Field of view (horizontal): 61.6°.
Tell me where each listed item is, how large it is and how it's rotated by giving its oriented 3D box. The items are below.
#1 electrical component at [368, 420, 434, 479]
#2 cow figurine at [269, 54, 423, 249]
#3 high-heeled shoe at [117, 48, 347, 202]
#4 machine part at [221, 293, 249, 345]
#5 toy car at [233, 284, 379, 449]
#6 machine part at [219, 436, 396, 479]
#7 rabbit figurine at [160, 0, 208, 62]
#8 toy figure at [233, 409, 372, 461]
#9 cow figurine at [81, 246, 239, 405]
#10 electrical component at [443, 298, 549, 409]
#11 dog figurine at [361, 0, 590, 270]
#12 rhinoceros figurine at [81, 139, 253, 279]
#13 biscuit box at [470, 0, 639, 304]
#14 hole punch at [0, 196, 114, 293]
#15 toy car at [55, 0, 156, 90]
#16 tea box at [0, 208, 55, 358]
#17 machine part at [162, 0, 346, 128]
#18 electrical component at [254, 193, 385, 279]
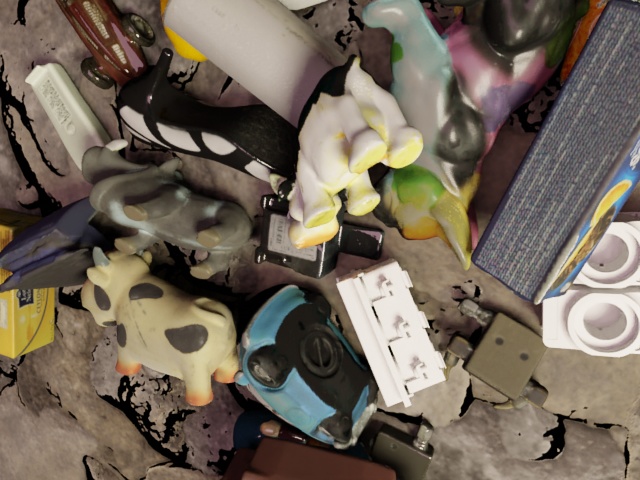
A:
[{"bbox_3d":[0.081,0.220,0.553,0.063,0.021,0.094,23,108,16],"label":"electrical component"},{"bbox_3d":[0.003,-0.062,0.434,0.098,0.068,0.167,64,145,18],"label":"cow figurine"},{"bbox_3d":[-0.096,-0.088,0.548,0.249,0.086,0.145,38,144,-6],"label":"high-heeled shoe"},{"bbox_3d":[-0.140,0.102,0.610,0.139,0.039,0.084,-18,85,25],"label":"machine part"},{"bbox_3d":[-0.021,0.132,0.542,0.161,0.109,0.103,49,136,-8],"label":"toy car"},{"bbox_3d":[0.001,0.293,0.529,0.202,0.087,0.200,7,127,15],"label":"machine part"},{"bbox_3d":[-0.140,-0.263,0.516,0.162,0.122,0.173,-31,102,14],"label":"rabbit figurine"},{"bbox_3d":[-0.017,0.216,0.569,0.155,0.064,0.057,4,78,19],"label":"toy figure"},{"bbox_3d":[-0.173,0.075,0.556,0.195,0.085,0.127,15,106,27],"label":"cow figurine"},{"bbox_3d":[0.161,0.109,0.491,0.102,0.045,0.078,26,80,13],"label":"electrical component"},{"bbox_3d":[0.123,-0.092,0.435,0.192,0.108,0.219,-11,100,20],"label":"dog figurine"},{"bbox_3d":[-0.161,-0.039,0.555,0.190,0.112,0.073,25,137,2],"label":"rhinoceros figurine"},{"bbox_3d":[0.186,-0.055,0.374,0.063,0.059,0.202,40,119,36],"label":"biscuit box"},{"bbox_3d":[-0.294,0.001,0.613,0.142,0.115,0.092,-19,85,23],"label":"hole punch"},{"bbox_3d":[-0.256,-0.257,0.580,0.089,0.053,0.202,-33,86,20],"label":"toy car"},{"bbox_3d":[-0.398,0.052,0.684,0.098,0.068,0.169,13,103,18],"label":"tea box"},{"bbox_3d":[-0.045,-0.164,0.467,0.243,0.079,0.079,35,113,-15],"label":"machine part"},{"bbox_3d":[-0.001,-0.002,0.530,0.119,0.048,0.074,16,106,20],"label":"electrical component"}]
